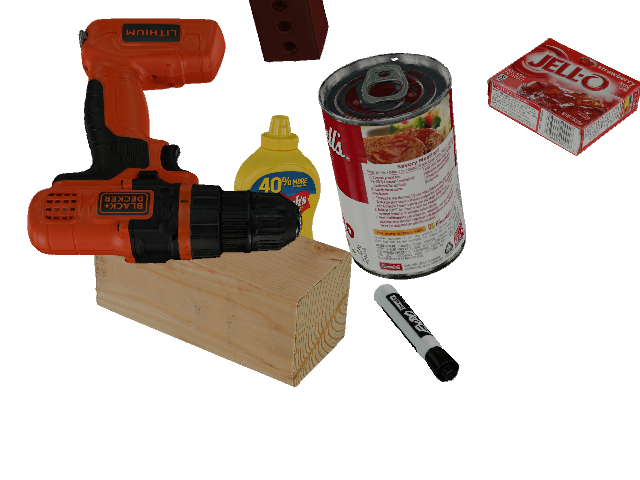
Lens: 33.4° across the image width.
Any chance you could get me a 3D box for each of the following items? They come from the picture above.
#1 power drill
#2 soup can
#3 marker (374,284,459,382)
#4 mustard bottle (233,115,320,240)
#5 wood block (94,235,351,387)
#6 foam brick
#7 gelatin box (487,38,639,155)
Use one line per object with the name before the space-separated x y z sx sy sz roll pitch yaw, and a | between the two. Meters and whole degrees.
power drill | -0.106 -0.071 0.756 0.184 0.187 0.057 0 -32 -4
soup can | 0.041 -0.039 0.567 0.068 0.102 0.068 -8 37 6
marker | 0.073 0.071 0.822 0.020 0.020 0.121 0 27 -23
mustard bottle | -0.048 -0.042 1.176 0.096 0.192 0.058 -4 19 -20
wood block | -0.086 0.035 0.921 0.206 0.090 0.090 19 34 24
foam brick | -0.027 -0.201 0.927 0.053 0.051 0.078 -1 -41 13
gelatin box | 0.182 -0.110 0.800 0.073 0.030 0.089 -35 53 -26
